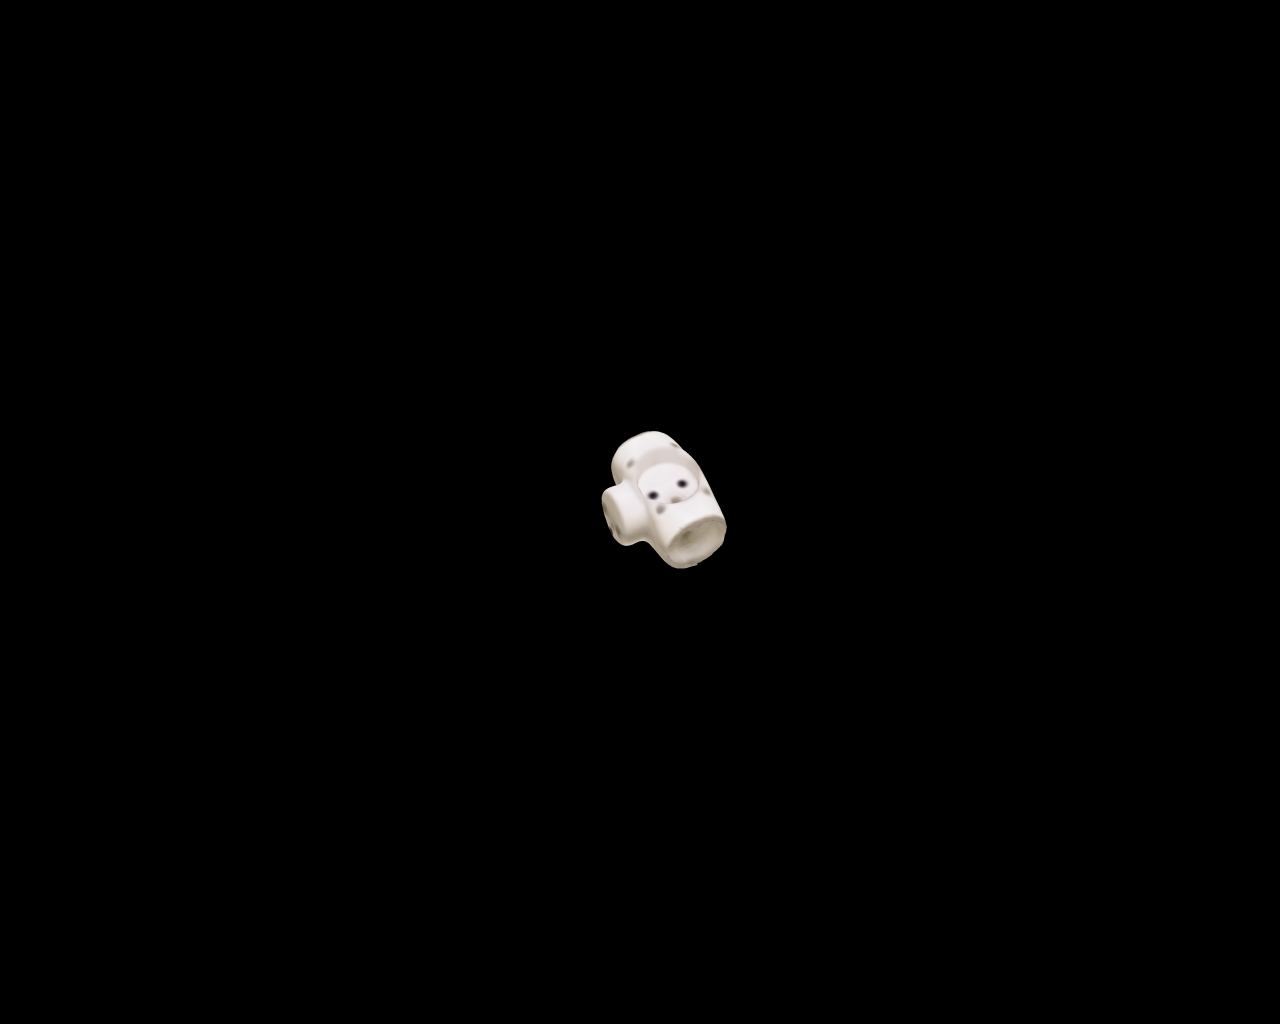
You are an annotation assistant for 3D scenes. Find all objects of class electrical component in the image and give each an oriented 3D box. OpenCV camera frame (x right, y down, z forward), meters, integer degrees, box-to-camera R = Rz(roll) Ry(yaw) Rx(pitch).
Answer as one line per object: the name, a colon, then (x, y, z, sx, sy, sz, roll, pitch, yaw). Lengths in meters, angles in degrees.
electrical component: (0.001, -0.003, 0.650, 0.079, 0.077, 0.044, -21, -36, -16)
